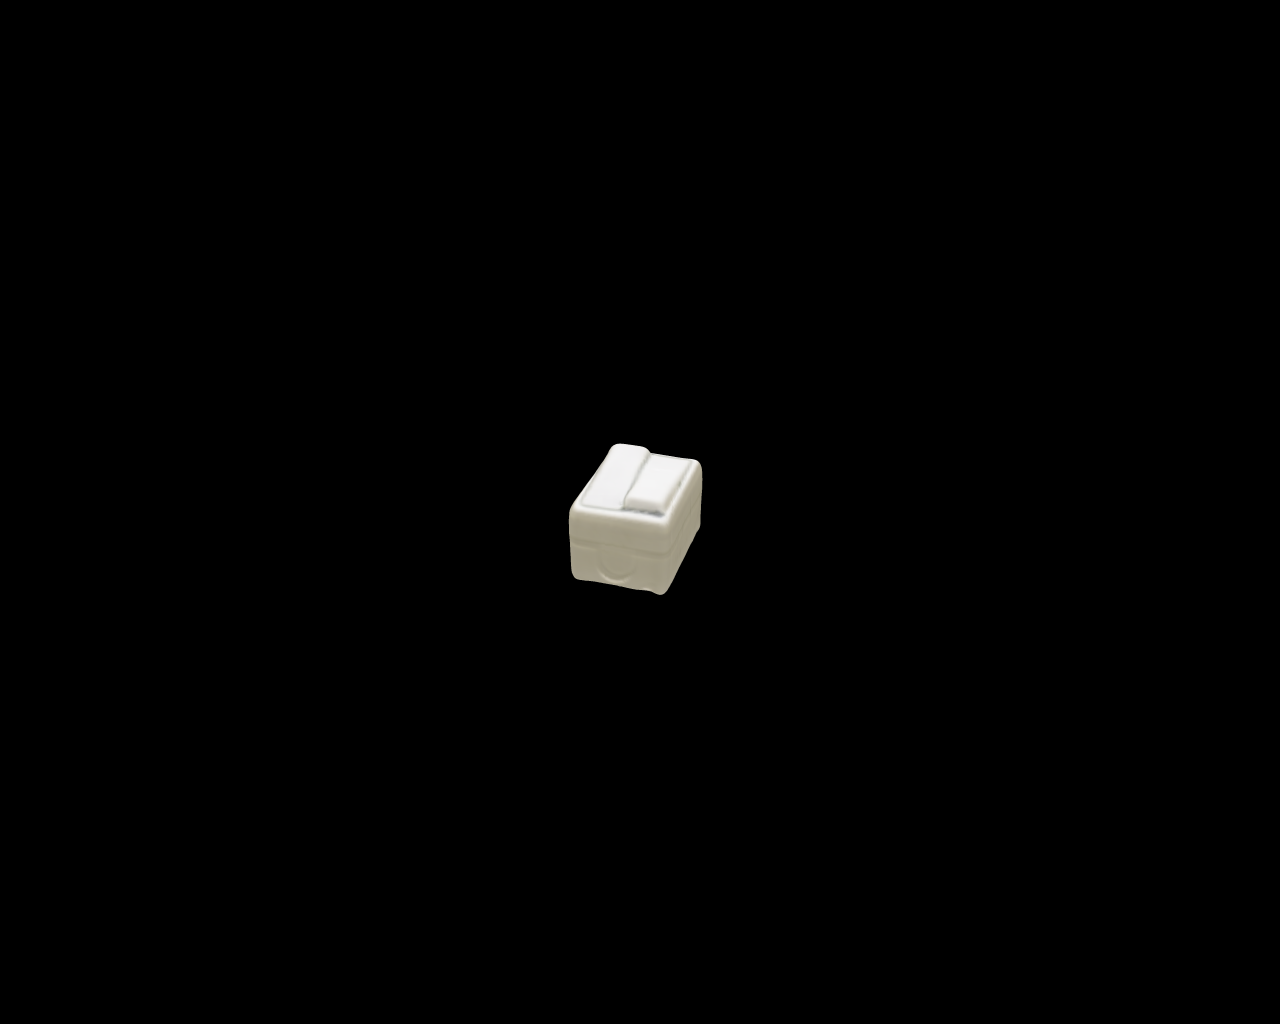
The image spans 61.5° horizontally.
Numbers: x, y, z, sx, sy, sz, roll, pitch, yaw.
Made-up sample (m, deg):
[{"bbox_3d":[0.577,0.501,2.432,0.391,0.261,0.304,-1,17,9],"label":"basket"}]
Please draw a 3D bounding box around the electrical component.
[{"bbox_3d":[0.001,-0.003,0.650,0.062,0.061,0.096,10,35,15],"label":"electrical component"}]
